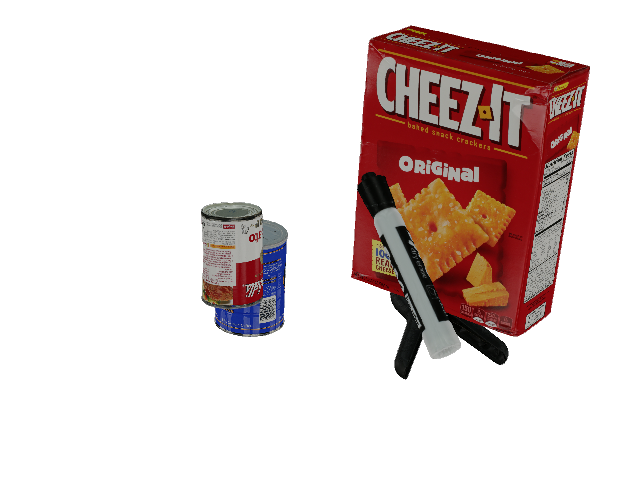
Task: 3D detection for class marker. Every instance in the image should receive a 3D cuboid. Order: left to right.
[{"bbox_3d":[0.050,0.012,0.626,0.020,0.121,0.020,-19,-23,-8],"label":"marker"}]

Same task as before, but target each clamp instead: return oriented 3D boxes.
[{"bbox_3d":[0.131,0.077,1.147,0.120,0.171,0.039,3,-43,-8],"label":"clamp"}]

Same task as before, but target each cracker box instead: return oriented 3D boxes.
[{"bbox_3d":[0.112,-0.048,0.857,0.164,0.214,0.071,20,31,32],"label":"cracker box"}]

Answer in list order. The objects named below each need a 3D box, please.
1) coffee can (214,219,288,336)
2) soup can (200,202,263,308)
[{"bbox_3d":[-0.100,0.052,1.523,0.103,0.140,0.103,2,23,-1],"label":"coffee can"},{"bbox_3d":[-0.096,0.015,1.160,0.068,0.102,0.068,1,17,0],"label":"soup can"}]
